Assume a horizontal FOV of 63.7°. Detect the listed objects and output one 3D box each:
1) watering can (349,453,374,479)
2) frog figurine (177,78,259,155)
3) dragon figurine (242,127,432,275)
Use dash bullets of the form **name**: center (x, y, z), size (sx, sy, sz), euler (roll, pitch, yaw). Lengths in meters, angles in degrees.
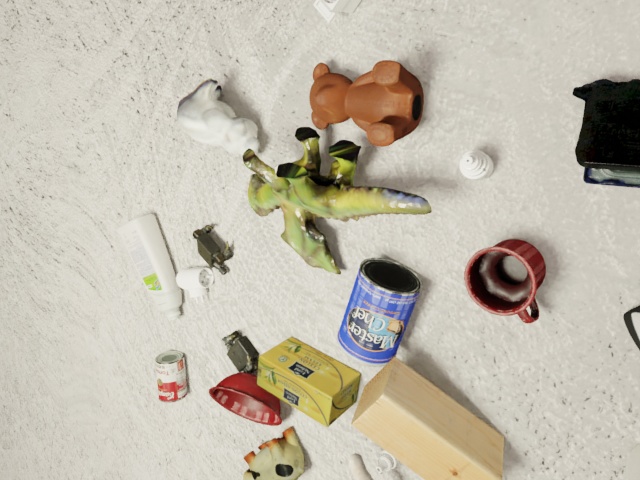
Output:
- **watering can**: center (0.158, 0.522, 0.854), size (0.224, 0.105, 0.343), euler (1, 114, 37)
- **frog figurine**: center (-0.186, -0.206, 0.958), size (0.159, 0.124, 0.136), euler (59, 161, -1)
- **dragon figurine**: center (0.003, -0.043, 0.858), size (0.415, 0.124, 0.237), euler (30, 145, 35)
